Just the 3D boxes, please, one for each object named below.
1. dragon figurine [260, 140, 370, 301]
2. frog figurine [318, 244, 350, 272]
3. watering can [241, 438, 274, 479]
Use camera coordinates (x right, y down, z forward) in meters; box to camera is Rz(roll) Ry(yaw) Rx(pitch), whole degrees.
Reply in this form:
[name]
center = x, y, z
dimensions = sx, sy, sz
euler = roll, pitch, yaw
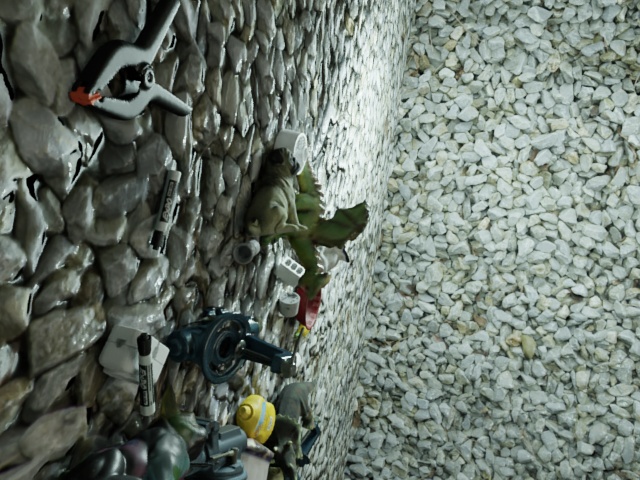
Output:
[dragon figurine]
center = 0.004, -0.062, 1.224
dimensions = 0.120, 0.243, 0.417
euler = 57, 46, -62
[frog figurine]
center = 0.001, 0.055, 1.604
dimensions = 0.161, 0.124, 0.134
euler = -32, 153, -21
[watering can]
center = -0.174, 0.579, 1.174
dimensions = 0.340, 0.104, 0.229
euler = 73, 29, -58
